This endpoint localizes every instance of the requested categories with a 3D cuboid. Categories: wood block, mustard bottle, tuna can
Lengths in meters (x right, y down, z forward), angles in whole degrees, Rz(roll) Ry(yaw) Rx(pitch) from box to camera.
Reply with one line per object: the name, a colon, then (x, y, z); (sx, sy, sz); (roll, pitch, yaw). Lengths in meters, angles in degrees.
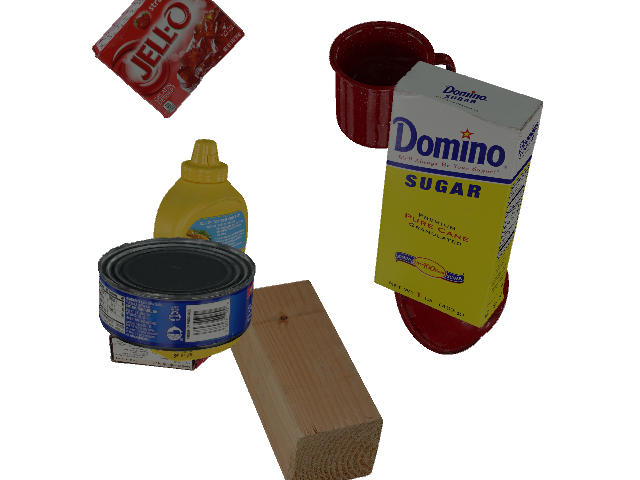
wood block: (-0.020, 0.146, 1.110); (0.090, 0.090, 0.206); (-9, 43, -19)
mustard bottle: (-0.106, 0.006, 0.947); (0.058, 0.192, 0.096); (19, 22, 38)
tuna can: (-0.079, 0.029, 0.588); (0.086, 0.034, 0.086); (4, 20, -2)

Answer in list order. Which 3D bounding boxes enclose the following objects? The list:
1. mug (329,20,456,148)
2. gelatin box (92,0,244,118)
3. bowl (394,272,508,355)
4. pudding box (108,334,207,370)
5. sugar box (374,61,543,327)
mug: (0.066, -0.141, 0.971); (0.117, 0.093, 0.081); (-12, -39, -8)
gelatin box: (-0.113, -0.148, 0.795); (0.073, 0.089, 0.030); (41, 4, -29)
bowl: (0.158, 0.046, 1.181); (0.161, 0.162, 0.055); (0, -5, -39)
pudding box: (-0.186, 0.122, 1.296); (0.114, 0.039, 0.090); (2, 13, 18)
sugar box: (0.091, -0.029, 0.743); (0.093, 0.176, 0.048); (22, 46, 22)
